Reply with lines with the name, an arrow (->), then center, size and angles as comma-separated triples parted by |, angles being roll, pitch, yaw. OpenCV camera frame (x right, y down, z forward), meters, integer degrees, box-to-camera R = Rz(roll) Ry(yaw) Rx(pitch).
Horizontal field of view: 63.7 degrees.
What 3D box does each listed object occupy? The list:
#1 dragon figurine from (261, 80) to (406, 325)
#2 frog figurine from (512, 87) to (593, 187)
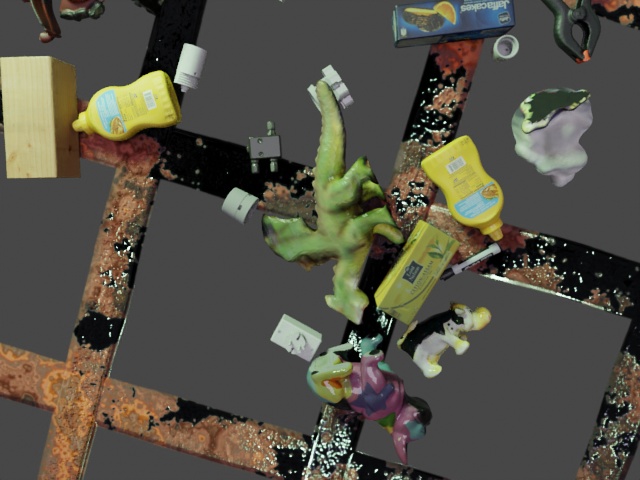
dragon figurine -> 0.003, -0.046, 0.913 | 0.241, 0.123, 0.409 | -26, 93, 13
frog figurine -> 0.412, -0.180, 0.899 | 0.138, 0.125, 0.156 | -40, 129, -3
